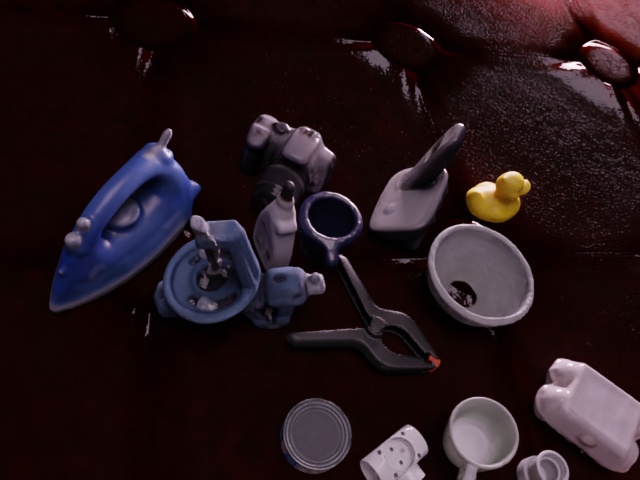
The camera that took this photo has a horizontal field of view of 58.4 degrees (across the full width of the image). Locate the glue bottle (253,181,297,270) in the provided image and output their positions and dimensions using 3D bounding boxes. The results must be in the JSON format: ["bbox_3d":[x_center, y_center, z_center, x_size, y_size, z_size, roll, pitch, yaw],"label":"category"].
[{"bbox_3d":[-0.055,-0.023,0.776,0.037,0.173,0.078,-13,63,-22],"label":"glue bottle"}]

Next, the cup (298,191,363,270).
[{"bbox_3d":[0.008,0.003,0.825,0.092,0.095,0.117,4,58,-12],"label":"cup"}]

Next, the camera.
[{"bbox_3d":[-0.061,-0.111,0.873,0.143,0.101,0.137,27,56,3],"label":"camera"}]

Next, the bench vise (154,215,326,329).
[{"bbox_3d":[-0.096,0.030,0.704,0.208,0.219,0.121,-13,63,-22],"label":"bench vise"}]

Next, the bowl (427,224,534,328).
[{"bbox_3d":[0.228,0.064,0.859,0.167,0.074,0.167,7,57,-11],"label":"bowl"}]

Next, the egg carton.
[{"bbox_3d":[0.373,0.242,0.792,0.150,0.069,0.107,36,57,8],"label":"egg carton"}]

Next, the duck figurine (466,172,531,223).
[{"bbox_3d":[0.304,-0.080,0.963,0.105,0.086,0.077,-4,60,-17],"label":"duck figurine"}]

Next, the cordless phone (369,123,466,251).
[{"bbox_3d":[0.153,-0.084,0.864,0.094,0.185,0.148,25,56,1],"label":"cordless phone"}]

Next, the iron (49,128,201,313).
[{"bbox_3d":[-0.264,-0.031,0.743,0.118,0.141,0.259,30,56,4],"label":"iron"}]
